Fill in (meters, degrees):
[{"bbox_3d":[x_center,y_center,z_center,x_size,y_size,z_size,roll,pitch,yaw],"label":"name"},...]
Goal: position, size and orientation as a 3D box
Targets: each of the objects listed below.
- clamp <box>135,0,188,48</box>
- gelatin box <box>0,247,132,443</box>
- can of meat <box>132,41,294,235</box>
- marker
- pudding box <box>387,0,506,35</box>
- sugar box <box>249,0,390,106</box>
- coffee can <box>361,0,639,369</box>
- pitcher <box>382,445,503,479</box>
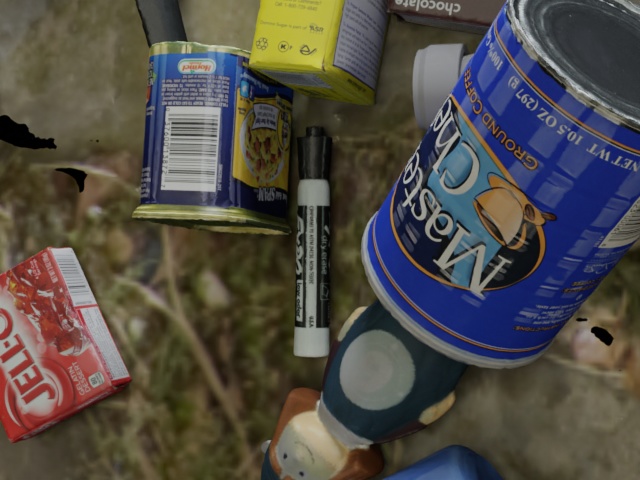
[{"bbox_3d":[-0.106,-0.170,0.582,0.164,0.036,0.210,27,89,-2],"label":"clamp"},{"bbox_3d":[-0.158,0.059,0.603,0.073,0.030,0.089,-29,81,15],"label":"gelatin box"},{"bbox_3d":[-0.050,-0.048,0.536,0.057,0.102,0.084,3,88,17],"label":"can of meat"},{"bbox_3d":[-0.004,0.001,0.562,0.020,0.020,0.121,0,89,17],"label":"marker"},{"bbox_3d":[0.097,-0.145,0.524,0.114,0.039,0.090,11,92,17],"label":"pudding box"},{"bbox_3d":[0.013,-0.161,0.522,0.048,0.093,0.176,9,91,16],"label":"sugar box"},{"bbox_3d":[0.092,-0.026,0.461,0.103,0.102,0.140,41,130,14],"label":"coffee can"},{"bbox_3d":[0.000,0.209,0.510,0.243,0.149,0.145,-33,65,11],"label":"pitcher"}]
